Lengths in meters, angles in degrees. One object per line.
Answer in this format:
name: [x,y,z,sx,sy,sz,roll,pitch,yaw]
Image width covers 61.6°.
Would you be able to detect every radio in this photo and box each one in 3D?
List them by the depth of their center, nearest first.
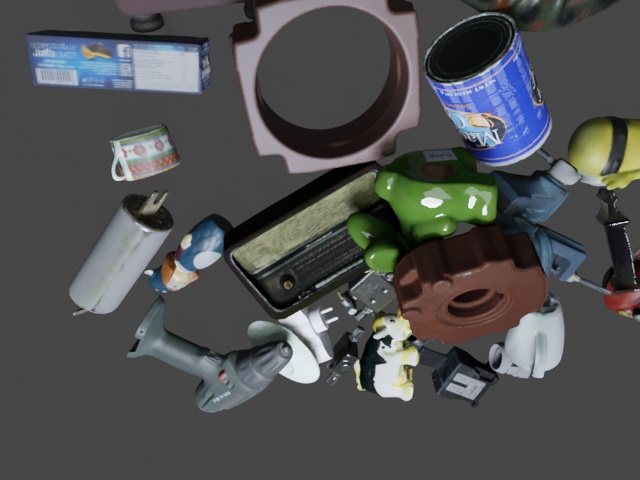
radio: [-0.001,-0.002,0.712,0.230,0.073,0.131,-30,113,3]

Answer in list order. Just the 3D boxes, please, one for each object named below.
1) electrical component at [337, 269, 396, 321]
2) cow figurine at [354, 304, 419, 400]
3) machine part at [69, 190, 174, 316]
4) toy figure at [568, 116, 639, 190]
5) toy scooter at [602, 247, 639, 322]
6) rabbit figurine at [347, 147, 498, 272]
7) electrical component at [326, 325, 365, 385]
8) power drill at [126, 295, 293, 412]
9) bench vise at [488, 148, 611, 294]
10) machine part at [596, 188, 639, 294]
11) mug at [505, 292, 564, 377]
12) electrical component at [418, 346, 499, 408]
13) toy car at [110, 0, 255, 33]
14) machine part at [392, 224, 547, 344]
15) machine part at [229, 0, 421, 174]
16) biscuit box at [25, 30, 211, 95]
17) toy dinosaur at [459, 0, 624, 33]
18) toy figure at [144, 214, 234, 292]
electrical component: [0.073,0.073,0.787,0.102,0.045,0.078,-38,109,18]
cow figurine: [0.102,0.164,0.823,0.098,0.068,0.167,3,116,6]
machine part: [-0.279,0.021,0.750,0.079,0.079,0.243,33,113,-15]
toy figure: [0.406,-0.115,0.669,0.180,0.082,0.089,-6,98,12]
toy scooter: [0.471,0.049,0.718,0.075,0.135,0.183,29,115,-15]
rabbit figurine: [0.120,-0.007,0.637,0.159,0.121,0.170,-9,124,-12]
electrical component: [0.039,0.176,0.828,0.021,0.063,0.094,31,112,-13]
power drill: [-0.170,0.166,0.799,0.207,0.086,0.232,27,135,-13]
bench vise: [0.282,0.001,0.713,0.240,0.129,0.223,19,109,-31]
machine part: [0.393,0.000,0.709,0.039,0.084,0.138,-13,93,16]
mug: [0.309,0.132,0.768,0.081,0.109,0.107,6,130,20]
electrical component: [0.212,0.209,0.852,0.119,0.048,0.074,26,113,-13]
toy car: [-0.138,-0.290,0.605,0.202,0.053,0.089,-7,132,3]
machine part: [0.173,0.058,0.618,0.179,0.056,0.179,-5,141,-4]
machine part: [0.009,-0.188,0.616,0.202,0.087,0.200,-12,127,-2]
biscuit box: [-0.236,-0.213,0.640,0.203,0.063,0.059,4,117,0]
toy dinosaur: [0.258,-0.290,0.570,0.405,0.131,0.192,-10,116,13]
toy figure: [-0.187,0.026,0.759,0.064,0.058,0.154,38,110,-28]
